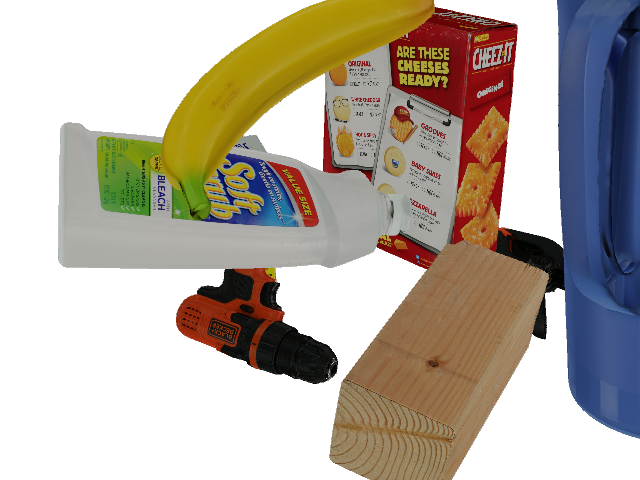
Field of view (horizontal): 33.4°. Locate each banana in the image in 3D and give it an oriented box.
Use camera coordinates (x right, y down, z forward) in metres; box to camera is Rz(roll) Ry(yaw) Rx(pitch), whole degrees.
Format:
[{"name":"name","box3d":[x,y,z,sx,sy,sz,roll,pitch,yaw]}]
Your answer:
[{"name":"banana","box3d":[-0.021,-0.083,0.569,0.070,0.197,0.037,33,-27,22]}]

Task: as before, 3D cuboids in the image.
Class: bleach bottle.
[{"name":"bleach bottle","box3d":[-0.059,-0.028,0.766,0.250,0.102,0.068,1,-34,-14]}]

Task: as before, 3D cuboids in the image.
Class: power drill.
[{"name":"power drill","box3d":[-0.046,0.034,1.054,0.185,0.187,0.057,17,1,27]}]

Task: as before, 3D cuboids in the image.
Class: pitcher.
[{"name":"pitcher","box3d":[0.175,-0.022,0.527,0.149,0.243,0.145,-4,20,-2]}]

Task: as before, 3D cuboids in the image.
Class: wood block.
[{"name":"wood block","box3d":[0.097,0.096,0.841,0.091,0.090,0.205,22,40,19]}]

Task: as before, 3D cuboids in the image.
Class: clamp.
[{"name":"clamp","box3d":[0.234,0.035,1.067,0.120,0.039,0.171,-6,34,-14]}]

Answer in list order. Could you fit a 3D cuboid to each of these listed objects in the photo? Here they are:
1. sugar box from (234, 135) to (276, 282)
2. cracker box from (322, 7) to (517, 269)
[{"name":"sugar box","box3d":[-0.086,-0.034,1.331,0.048,0.176,0.093,-9,24,-10]},{"name":"cracker box","box3d":[0.082,-0.094,0.934,0.071,0.214,0.164,-19,30,-40]}]
